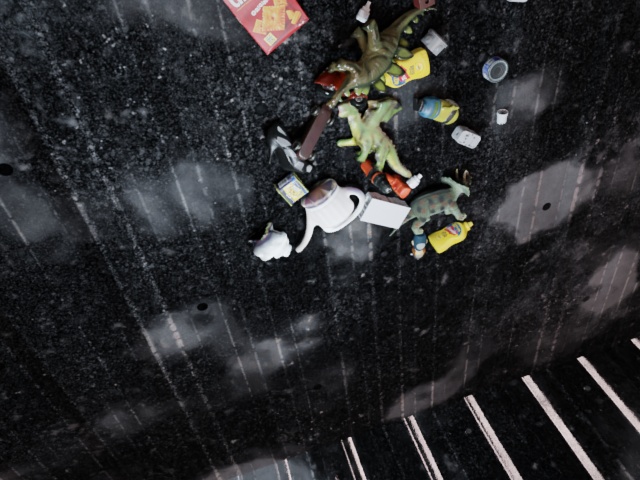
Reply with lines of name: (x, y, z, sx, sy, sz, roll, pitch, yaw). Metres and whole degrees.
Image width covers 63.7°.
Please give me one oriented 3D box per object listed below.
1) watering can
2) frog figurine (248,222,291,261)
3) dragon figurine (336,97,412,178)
watering can: (0.006, -0.098, 1.944, 0.346, 0.106, 0.220, -35, 129, 8)
frog figurine: (-0.176, 0.026, 1.965, 0.138, 0.124, 0.157, -48, 118, -6)
dragon figurine: (0.214, -0.380, 1.814, 0.408, 0.124, 0.239, 15, 111, -31)
